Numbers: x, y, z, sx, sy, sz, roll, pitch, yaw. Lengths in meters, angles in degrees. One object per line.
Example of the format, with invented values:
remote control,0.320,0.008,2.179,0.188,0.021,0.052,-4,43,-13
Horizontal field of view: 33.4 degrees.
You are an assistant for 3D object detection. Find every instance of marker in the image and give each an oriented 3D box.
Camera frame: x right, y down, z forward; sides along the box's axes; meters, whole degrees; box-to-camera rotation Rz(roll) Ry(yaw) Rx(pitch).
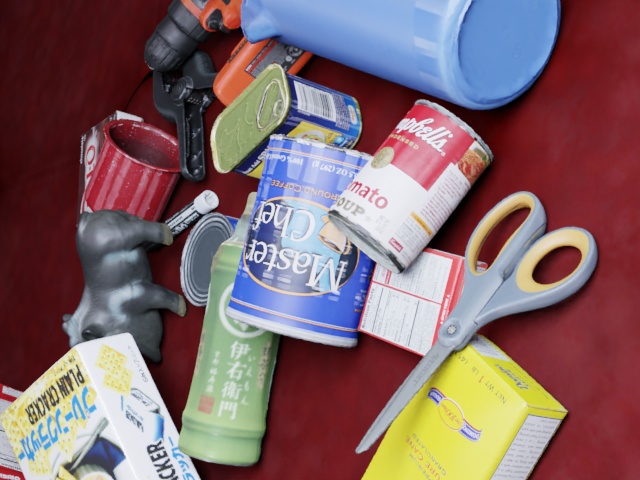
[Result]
marker,-0.141,-0.016,1.055,0.121,0.020,0.020,-32,55,43

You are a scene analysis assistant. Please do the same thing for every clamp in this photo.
clamp,-0.129,-0.133,1.059,0.120,0.039,0.172,-57,39,4

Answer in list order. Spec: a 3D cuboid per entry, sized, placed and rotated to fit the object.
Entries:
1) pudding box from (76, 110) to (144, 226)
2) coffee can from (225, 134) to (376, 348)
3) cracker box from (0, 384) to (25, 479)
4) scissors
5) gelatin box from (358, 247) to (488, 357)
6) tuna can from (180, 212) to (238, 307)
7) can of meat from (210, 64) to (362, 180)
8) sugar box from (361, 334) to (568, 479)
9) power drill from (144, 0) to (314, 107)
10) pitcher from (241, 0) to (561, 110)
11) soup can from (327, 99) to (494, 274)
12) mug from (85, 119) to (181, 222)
pudding box,-0.231,-0.074,1.172,0.090,0.039,0.113,-20,63,48
coffee can,-0.005,0.001,0.806,0.103,0.102,0.140,14,90,53
cracker box,-0.363,0.282,1.154,0.164,0.072,0.214,-62,20,18
scissors,0.103,0.056,0.661,0.096,0.016,0.201,11,64,41
gelatin box,0.072,0.041,0.754,0.089,0.030,0.073,17,94,53
tuna can,-0.090,0.020,0.964,0.086,0.033,0.086,-21,62,47
can of meat,-0.027,-0.088,0.877,0.102,0.083,0.057,-39,50,39
sugar box,0.079,0.154,0.695,0.176,0.048,0.093,-62,37,15
power drill,-0.084,-0.194,0.980,0.185,0.057,0.188,-47,42,17
pitcher,0.061,-0.186,0.775,0.243,0.144,0.149,34,118,47
soup can,0.061,-0.036,0.732,0.102,0.068,0.069,-51,38,-6
mug,-0.185,-0.068,1.082,0.117,0.093,0.082,-82,18,-63
